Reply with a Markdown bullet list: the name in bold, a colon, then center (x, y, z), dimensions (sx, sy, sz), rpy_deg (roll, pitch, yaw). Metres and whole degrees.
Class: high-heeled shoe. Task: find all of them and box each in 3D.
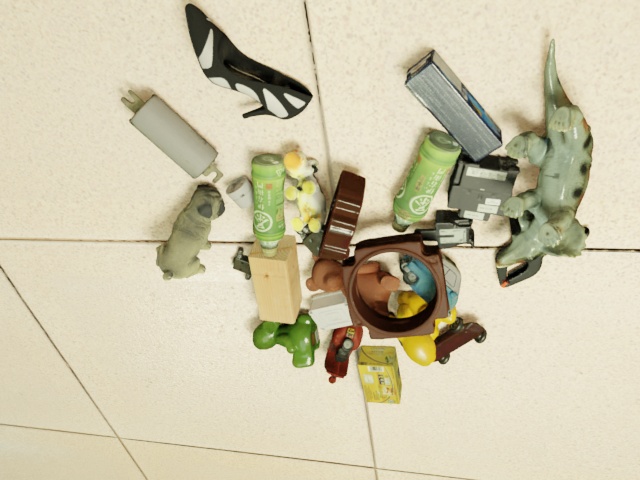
- **high-heeled shoe**: center (-0.120, -0.312, 0.938), dimensions (0.145, 0.086, 0.248), rpy_deg (-15, 128, 21)

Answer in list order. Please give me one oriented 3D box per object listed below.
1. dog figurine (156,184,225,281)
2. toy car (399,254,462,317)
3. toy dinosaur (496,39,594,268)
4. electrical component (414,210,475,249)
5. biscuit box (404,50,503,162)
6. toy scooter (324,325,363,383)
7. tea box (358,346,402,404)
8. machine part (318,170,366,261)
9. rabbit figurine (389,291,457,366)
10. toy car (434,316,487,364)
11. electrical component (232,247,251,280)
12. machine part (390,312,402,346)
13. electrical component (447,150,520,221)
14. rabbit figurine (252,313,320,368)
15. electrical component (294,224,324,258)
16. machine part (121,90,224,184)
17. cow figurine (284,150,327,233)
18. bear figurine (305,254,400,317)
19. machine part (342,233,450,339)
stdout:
- **dog figurine**: center (-0.286, -0.014, 1.177), dimensions (0.121, 0.172, 0.190), rpy_deg (17, 140, -15)
- **toy car**: center (0.251, 0.080, 1.169), dimensions (0.103, 0.109, 0.161), rpy_deg (-43, 99, 13)
- **toy dinosaur**: center (0.408, -0.120, 0.923), dimensions (0.131, 0.192, 0.404), rpy_deg (21, 112, 37)
- **electrical component**: center (0.257, -0.020, 1.106), dimensions (0.119, 0.048, 0.074), rpy_deg (-4, 128, 19)
- **biscuit box**: center (0.234, -0.227, 0.928), dimensions (0.202, 0.059, 0.063), rpy_deg (42, 128, -21)
- **toy scooter**: center (0.054, 0.283, 1.360), dimensions (0.075, 0.135, 0.183), rpy_deg (20, 130, -1)
- **tea box**: center (0.164, 0.363, 1.444), dimensions (0.098, 0.068, 0.169), rpy_deg (0, 131, 15)
- **machine part**: center (0.045, -0.046, 1.062), dimensions (0.056, 0.179, 0.179), rpy_deg (14, 132, -2)
- **rabbit figurine**: center (0.227, 0.198, 1.218), dimensions (0.162, 0.173, 0.122), rpy_deg (33, 134, -19)
- **toy car**: center (0.318, 0.243, 1.311), dimensions (0.089, 0.053, 0.202), rpy_deg (26, 135, -14)
- **electrical component**: center (-0.182, 0.059, 1.306), dimensions (0.063, 0.021, 0.094), rpy_deg (19, 133, -2)
- **machine part**: center (0.190, 0.222, 1.321), dimensions (0.039, 0.084, 0.138), rpy_deg (-38, 126, 3)
- **electrical component**: center (0.304, -0.098, 1.021), dimensions (0.115, 0.058, 0.134), rpy_deg (12, 132, 7)
- **rabbit figurine**: center (-0.099, 0.245, 1.376), dimensions (0.170, 0.121, 0.158), rpy_deg (-3, 122, 13)
- **electrical component**: center (-0.002, -0.002, 1.181), dimensions (0.078, 0.045, 0.102), rpy_deg (-35, 98, 26)
- **machine part**: center (-0.290, -0.204, 1.073), dimensions (0.079, 0.079, 0.243), rpy_deg (-33, 115, 34)
- **cow figurine**: center (-0.025, -0.106, 1.089), dimensions (0.068, 0.098, 0.167), rpy_deg (-2, 110, 20)
- **bear figurine**: center (0.068, 0.096, 1.209), dimensions (0.196, 0.132, 0.120), rpy_deg (17, 102, -5)
- **machine part**: center (0.153, 0.094, 1.089), dimensions (0.201, 0.087, 0.201), rpy_deg (-8, 104, 14)
